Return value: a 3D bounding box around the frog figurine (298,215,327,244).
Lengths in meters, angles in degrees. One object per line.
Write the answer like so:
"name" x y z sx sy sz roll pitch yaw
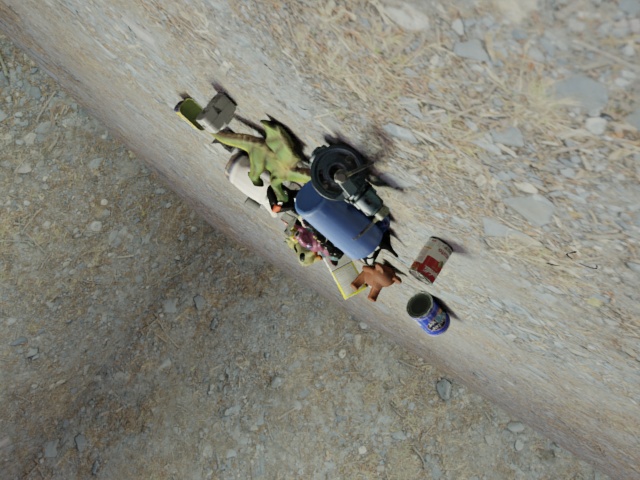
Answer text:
"frog figurine" 0.005 -0.080 1.597 0.137 0.121 0.162 28 -155 -5

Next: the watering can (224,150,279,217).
"watering can" -0.210 -0.178 1.716 0.225 0.105 0.343 36 163 3

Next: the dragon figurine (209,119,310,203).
"dragon figurine" -0.131 -0.241 1.350 0.410 0.124 0.238 34 151 -3
